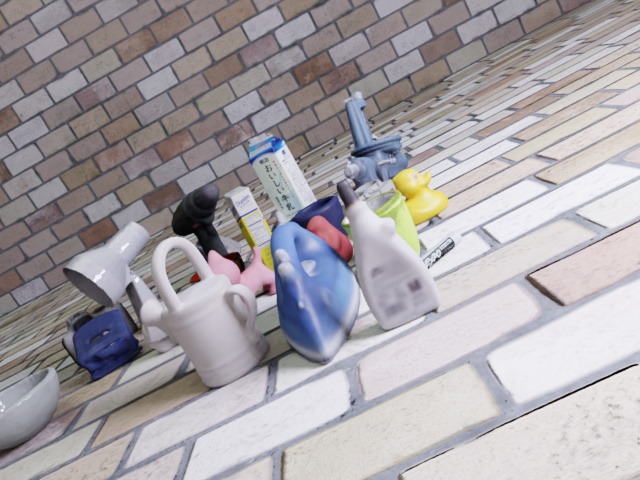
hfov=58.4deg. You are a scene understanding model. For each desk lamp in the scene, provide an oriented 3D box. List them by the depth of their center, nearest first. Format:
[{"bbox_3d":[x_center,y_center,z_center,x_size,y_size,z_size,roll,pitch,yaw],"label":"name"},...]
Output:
[{"bbox_3d":[-0.386,0.083,1.183,0.117,0.214,0.204,-12,21,49],"label":"desk lamp"}]

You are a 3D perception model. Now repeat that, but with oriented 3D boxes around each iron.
[{"bbox_3d":[-0.025,0.046,0.745,0.118,0.141,0.258,-28,14,4],"label":"iron"}]

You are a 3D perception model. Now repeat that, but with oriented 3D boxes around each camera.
[{"bbox_3d":[-0.495,0.192,1.247,0.143,0.101,0.136,-37,16,-30],"label":"camera"}]

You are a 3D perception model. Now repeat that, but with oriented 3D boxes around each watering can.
[{"bbox_3d":[-0.163,0.089,0.751,0.172,0.194,0.101,-27,14,9],"label":"watering can"}]

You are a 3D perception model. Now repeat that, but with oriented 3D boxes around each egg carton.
[{"bbox_3d":[-0.237,0.134,1.005,0.150,0.069,0.107,-27,14,8],"label":"egg carton"}]

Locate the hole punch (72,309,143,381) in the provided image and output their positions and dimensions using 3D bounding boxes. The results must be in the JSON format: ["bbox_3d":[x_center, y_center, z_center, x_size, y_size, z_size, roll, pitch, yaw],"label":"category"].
[{"bbox_3d":[-0.401,0.193,1.074,0.109,0.091,0.101,-32,14,-12],"label":"hole punch"}]

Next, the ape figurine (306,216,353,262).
[{"bbox_3d":[0.009,0.003,0.940,0.076,0.092,0.077,-32,14,-13],"label":"ape figurine"}]

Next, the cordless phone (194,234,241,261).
[{"bbox_3d":[-0.272,-0.019,1.389,0.094,0.185,0.147,-29,14,0],"label":"cordless phone"}]

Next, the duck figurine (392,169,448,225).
[{"bbox_3d":[0.150,-0.074,0.952,0.104,0.086,0.077,-27,14,9],"label":"duck figurine"}]

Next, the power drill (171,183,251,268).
[{"bbox_3d":[-0.230,-0.011,1.225,0.076,0.208,0.228,-38,17,-34],"label":"power drill"}]

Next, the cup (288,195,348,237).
[{"bbox_3d":[-0.001,-0.012,1.011,0.117,0.095,0.091,-28,14,5],"label":"cup"}]

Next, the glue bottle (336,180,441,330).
[{"bbox_3d":[0.064,0.011,0.626,0.078,0.173,0.037,-26,14,12],"label":"glue bottle"}]

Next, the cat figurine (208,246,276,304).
[{"bbox_3d":[-0.142,0.062,0.975,0.128,0.118,0.067,-35,15,-23],"label":"cat figurine"}]

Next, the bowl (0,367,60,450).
[{"bbox_3d":[-0.496,0.290,0.943,0.167,0.075,0.167,-27,14,7],"label":"bowl"}]

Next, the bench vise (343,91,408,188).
[{"bbox_3d":[0.109,-0.213,1.255,0.121,0.220,0.207,-23,15,22],"label":"bench vise"}]
